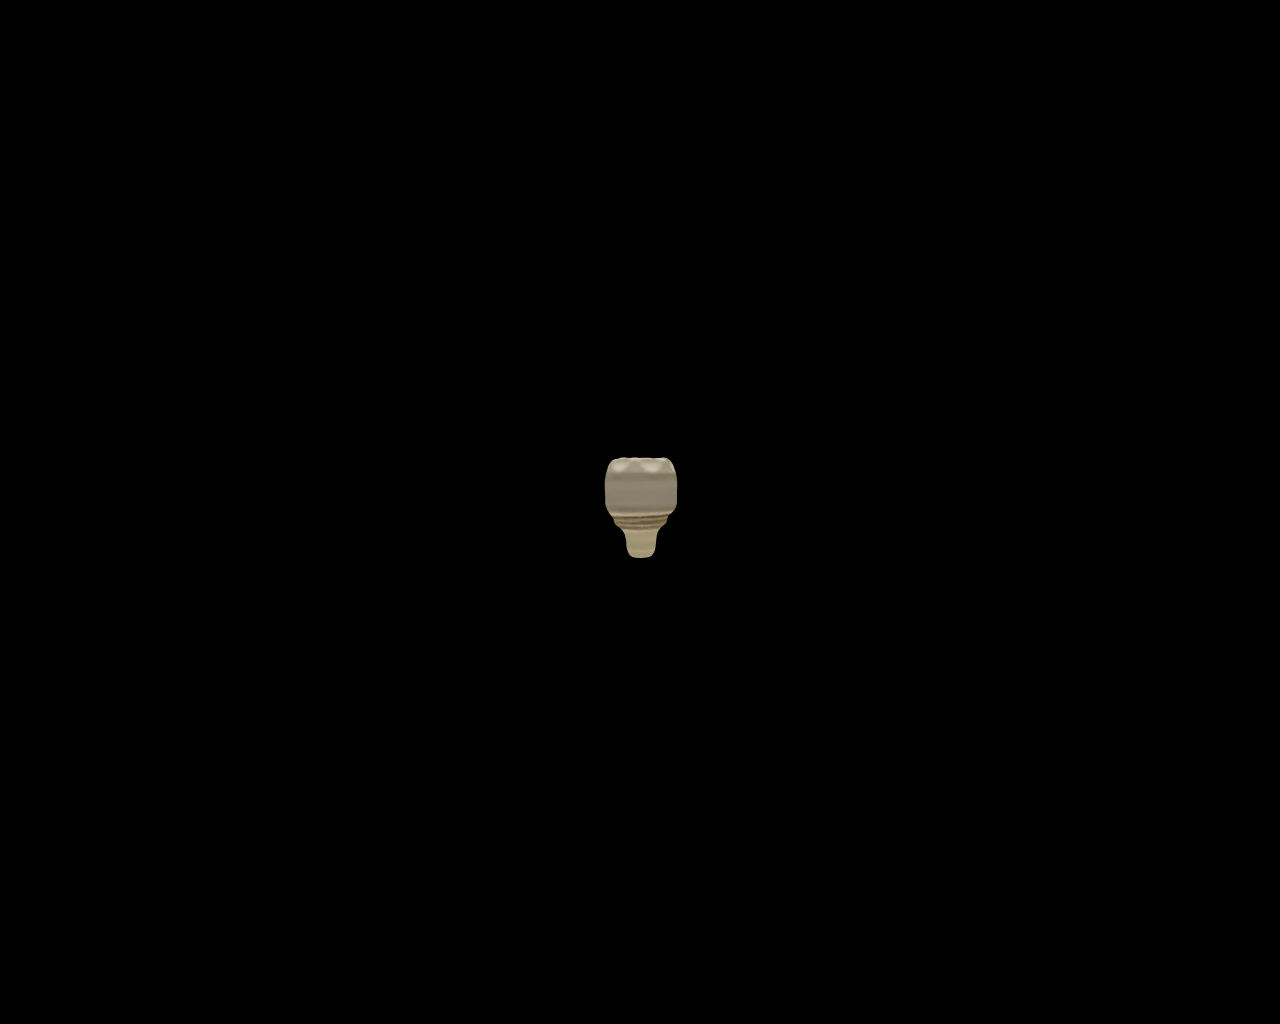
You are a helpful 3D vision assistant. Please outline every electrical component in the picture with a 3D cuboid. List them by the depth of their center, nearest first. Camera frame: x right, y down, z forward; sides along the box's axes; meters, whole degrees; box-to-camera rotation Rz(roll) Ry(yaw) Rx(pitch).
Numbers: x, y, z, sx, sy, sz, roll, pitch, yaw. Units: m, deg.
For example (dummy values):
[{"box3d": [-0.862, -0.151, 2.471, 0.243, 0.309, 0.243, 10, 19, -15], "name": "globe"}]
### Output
[{"box3d": [0.001, -0.003, 0.650, 0.043, 0.062, 0.043, 0, 3, 0], "name": "electrical component"}]
